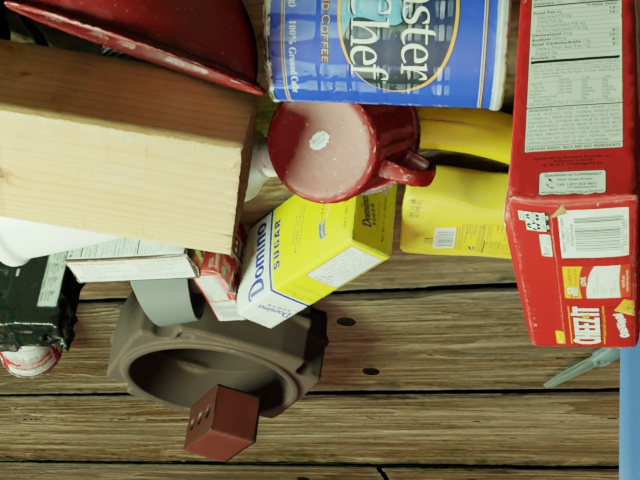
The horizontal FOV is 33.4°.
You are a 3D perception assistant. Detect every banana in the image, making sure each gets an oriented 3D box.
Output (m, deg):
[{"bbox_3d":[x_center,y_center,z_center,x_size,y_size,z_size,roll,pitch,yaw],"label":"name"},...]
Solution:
[{"bbox_3d":[0.097,-0.078,0.799,0.198,0.037,0.069,5,163,4],"label":"banana"}]

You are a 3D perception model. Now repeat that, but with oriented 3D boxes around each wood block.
[{"bbox_3d":[-0.151,-0.065,0.720,0.206,0.090,0.091,10,127,-1],"label":"wood block"}]

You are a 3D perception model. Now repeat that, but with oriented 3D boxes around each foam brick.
[{"bbox_3d":[-0.101,0.189,1.101,0.051,0.053,0.078,19,146,-20],"label":"foam brick"}]

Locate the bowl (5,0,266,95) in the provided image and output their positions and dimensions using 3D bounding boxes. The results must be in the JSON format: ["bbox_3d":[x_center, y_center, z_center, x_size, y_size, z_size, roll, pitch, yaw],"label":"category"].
[{"bbox_3d":[-0.101,-0.138,0.639,0.162,0.055,0.162,18,-176,-2],"label":"bowl"}]

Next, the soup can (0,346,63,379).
[{"bbox_3d":[-0.316,0.097,1.138,0.068,0.068,0.102,7,149,0],"label":"soup can"}]

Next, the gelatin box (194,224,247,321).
[{"bbox_3d":[-0.085,0.021,0.961,0.030,0.073,0.089,-2,147,13],"label":"gelatin box"}]

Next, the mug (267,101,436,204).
[{"bbox_3d":[0.025,-0.065,0.737,0.117,0.081,0.093,29,111,14],"label":"mug"}]

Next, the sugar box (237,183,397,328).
[{"bbox_3d":[-0.006,0.001,0.893,0.048,0.093,0.177,26,144,-27],"label":"sugar box"}]

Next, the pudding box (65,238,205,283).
[{"bbox_3d":[-0.151,-0.011,0.904,0.114,0.090,0.039,-4,147,16],"label":"pudding box"}]

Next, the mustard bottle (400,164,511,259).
[{"bbox_3d":[0.162,-0.019,0.860,0.191,0.058,0.096,4,150,5],"label":"mustard bottle"}]

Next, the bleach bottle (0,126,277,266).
[{"bbox_3d":[-0.140,-0.043,0.836,0.251,0.102,0.068,-7,136,21],"label":"bleach bottle"}]

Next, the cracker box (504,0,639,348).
[{"bbox_3d":[0.153,-0.066,0.631,0.072,0.213,0.164,-1,148,16],"label":"cracker box"}]

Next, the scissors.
[{"bbox_3d":[0.315,0.122,1.108,0.096,0.016,0.202,11,149,-7],"label":"scissors"}]

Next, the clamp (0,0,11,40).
[{"bbox_3d":[-0.222,-0.179,0.690,0.120,0.039,0.171,-21,138,31],"label":"clamp"}]

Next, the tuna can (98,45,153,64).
[{"bbox_3d":[-0.116,-0.125,0.762,0.086,0.033,0.086,5,149,3],"label":"tuna can"}]

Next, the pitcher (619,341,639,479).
[{"bbox_3d":[0.316,0.143,0.919,0.149,0.242,0.144,-18,142,35],"label":"pitcher"}]

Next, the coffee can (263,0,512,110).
[{"bbox_3d":[0.043,-0.133,0.650,0.140,0.103,0.103,3,149,7],"label":"coffee can"}]
